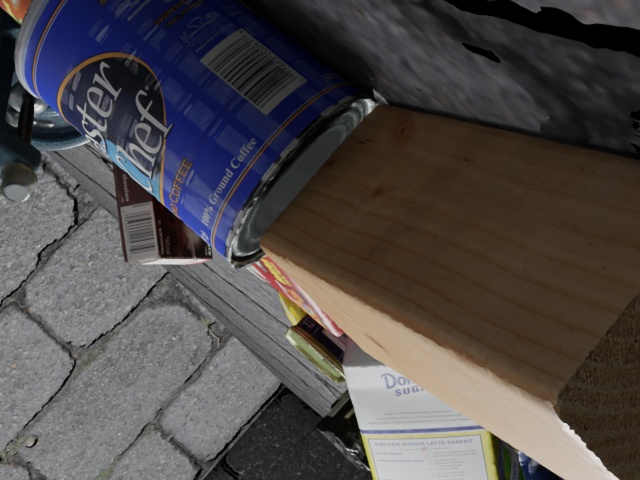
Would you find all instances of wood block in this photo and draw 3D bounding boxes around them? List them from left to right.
[{"bbox_3d":[0.072,0.019,0.414,0.090,0.090,0.206,46,170,-29],"label":"wood block"}]

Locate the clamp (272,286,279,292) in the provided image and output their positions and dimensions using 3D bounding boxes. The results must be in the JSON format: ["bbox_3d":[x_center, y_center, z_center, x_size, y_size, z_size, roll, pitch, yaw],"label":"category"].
[{"bbox_3d":[-0.013,0.064,1.113,0.164,0.036,0.210,45,173,-39],"label":"clamp"}]

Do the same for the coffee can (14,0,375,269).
[{"bbox_3d":[-0.059,-0.069,0.510,0.140,0.102,0.103,40,171,12],"label":"coffee can"}]

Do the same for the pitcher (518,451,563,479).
[{"bbox_3d":[0.186,0.203,0.698,0.149,0.145,0.243,19,161,15],"label":"pitcher"}]

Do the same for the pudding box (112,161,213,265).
[{"bbox_3d":[-0.129,-0.036,0.877,0.039,0.113,0.090,-7,176,23],"label":"pudding box"}]

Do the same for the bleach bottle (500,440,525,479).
[{"bbox_3d":[0.108,0.185,0.886,0.068,0.102,0.250,-8,139,35],"label":"bleach bottle"}]

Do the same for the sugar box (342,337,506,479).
[{"bbox_3d":[0.078,0.137,0.753,0.048,0.093,0.176,-74,-24,-55],"label":"sugar box"}]

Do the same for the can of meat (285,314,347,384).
[{"bbox_3d":[0.023,0.057,0.799,0.057,0.084,0.102,42,171,3],"label":"can of meat"}]

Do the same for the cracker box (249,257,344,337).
[{"bbox_3d":[-0.062,-0.047,0.724,0.214,0.072,0.164,36,168,39],"label":"cracker box"}]

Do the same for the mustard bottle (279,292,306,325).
[{"bbox_3d":[0.007,0.068,0.958,0.096,0.058,0.192,42,177,-10],"label":"mustard bottle"}]
